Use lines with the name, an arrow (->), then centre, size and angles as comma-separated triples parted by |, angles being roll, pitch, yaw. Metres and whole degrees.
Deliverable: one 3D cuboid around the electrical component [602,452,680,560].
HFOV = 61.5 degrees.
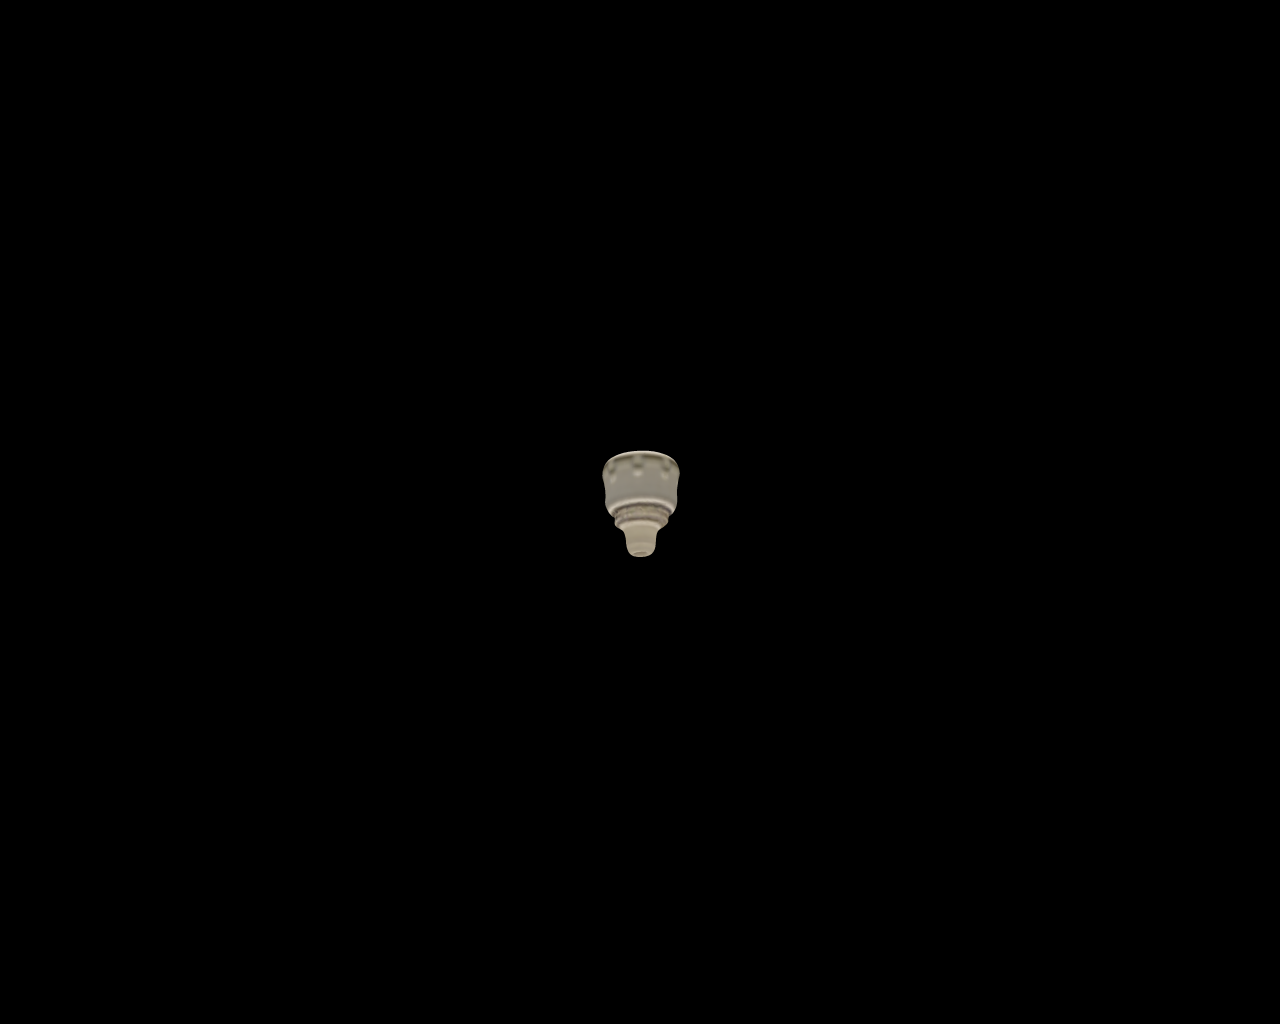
electrical component -> 0.001, -0.003, 0.650 | 0.048, 0.062, 0.048 | 0, -20, 0
